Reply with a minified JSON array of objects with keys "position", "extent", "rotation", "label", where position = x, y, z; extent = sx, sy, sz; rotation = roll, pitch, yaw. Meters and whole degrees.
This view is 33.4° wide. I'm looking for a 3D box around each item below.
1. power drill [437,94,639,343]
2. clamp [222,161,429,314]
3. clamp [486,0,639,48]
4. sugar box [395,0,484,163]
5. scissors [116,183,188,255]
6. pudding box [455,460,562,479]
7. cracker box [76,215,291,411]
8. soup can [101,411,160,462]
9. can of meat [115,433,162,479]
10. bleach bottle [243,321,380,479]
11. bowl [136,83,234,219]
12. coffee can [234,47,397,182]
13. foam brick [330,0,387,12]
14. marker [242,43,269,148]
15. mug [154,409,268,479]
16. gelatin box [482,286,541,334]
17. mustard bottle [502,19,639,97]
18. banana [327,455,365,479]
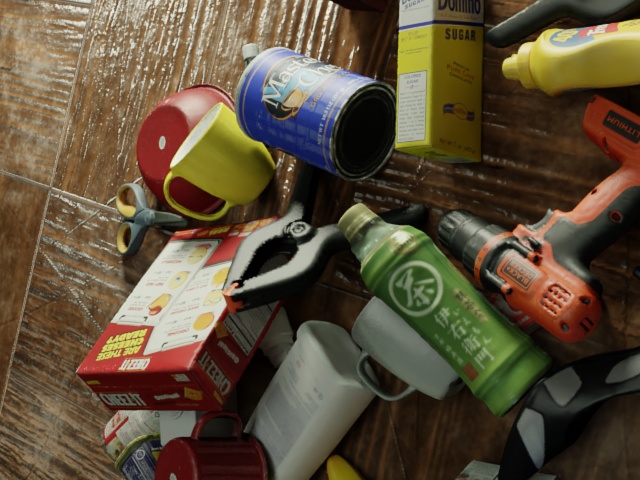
[{"position":[0.204,-0.027,0.895],"extent":[0.188,0.057,0.185],"rotation":[-52,46,4],"label":"power drill"},{"position":[-0.007,0.001,1.039],"extent":[0.165,0.036,0.209],"rotation":[22,54,35],"label":"clamp"},{"position":[0.225,-0.219,0.945],"extent":[0.172,0.039,0.120],"rotation":[20,98,39],"label":"clamp"},{"position":[0.114,-0.164,0.994],"extent":[0.048,0.093,0.176],"rotation":[1,85,38],"label":"sugar box"},{"position":[-0.201,-0.009,1.247],"extent":[0.202,0.016,0.096],"rotation":[34,117,55],"label":"scissors"},{"position":[0.145,0.237,0.906],"extent":[0.090,0.113,0.039],"rotation":[3,117,38],"label":"pudding box"},{"position":[-0.127,0.077,1.103],"extent":[0.164,0.072,0.213],"rotation":[-7,39,38],"label":"cracker box"},{"position":[-0.193,0.206,1.215],"extent":[0.102,0.068,0.068],"rotation":[-46,59,25],"label":"soup can"},{"position":[-0.158,0.259,1.159],"extent":[0.057,0.101,0.084],"rotation":[-53,59,21],"label":"can of meat"},{"position":[-0.041,0.206,1.096],"extent":[0.251,0.067,0.103],"rotation":[-55,46,24],"label":"bleach bottle"},{"position":[-0.162,-0.107,1.236],"extent":[0.162,0.055,0.162],"rotation":[-6,80,39],"label":"bowl"},{"position":[-0.003,-0.128,1.078],"extent":[0.140,0.102,0.103],"rotation":[26,101,38],"label":"coffee can"},{"position":[0.031,-0.268,1.084],"extent":[0.053,0.078,0.051],"rotation":[15,93,38],"label":"foam brick"},{"position":[-0.069,-0.160,1.189],"extent":[0.020,0.020,0.121],"rotation":[-20,72,36],"label":"marker"},{"position":[-0.108,0.226,1.059],"extent":[0.093,0.081,0.117],"rotation":[17,96,52],"label":"mug"},{"position":[0.191,0.035,0.947],"extent":[0.089,0.030,0.073],"rotation":[-38,62,29],"label":"gelatin box"},{"position":[0.240,-0.153,0.888],"extent":[0.192,0.096,0.058],"rotation":[-2,110,40],"label":"mustard bottle"},{"position":[0.078,0.261,1.011],"extent":[0.198,0.037,0.069],"rotation":[10,61,37],"label":"banana"}]
